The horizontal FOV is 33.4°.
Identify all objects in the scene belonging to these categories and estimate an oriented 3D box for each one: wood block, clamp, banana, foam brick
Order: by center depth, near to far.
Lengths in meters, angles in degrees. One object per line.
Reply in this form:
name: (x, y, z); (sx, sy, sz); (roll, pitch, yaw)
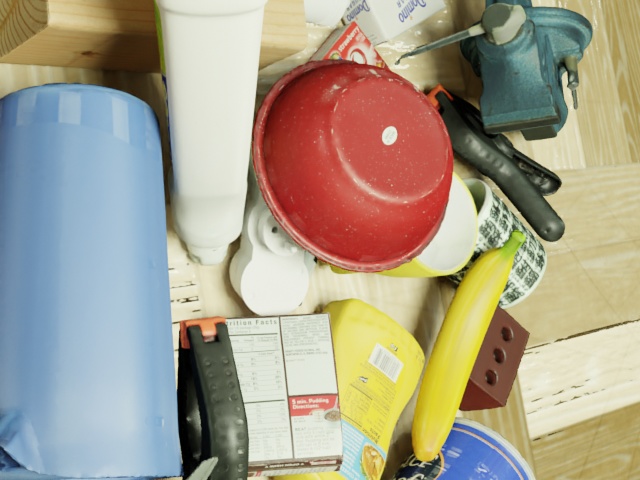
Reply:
clamp: (-0.070, 0.156, 0.681); (0.036, 0.165, 0.210); (-5, 83, -22)
wood block: (-0.119, -0.172, 0.748); (0.205, 0.091, 0.090); (-4, 84, -40)
banana: (0.112, 0.084, 0.859); (0.037, 0.069, 0.197); (22, 78, 7)
foam brick: (0.138, 0.102, 0.930); (0.053, 0.051, 0.078); (40, 59, -26)
clamp: (0.161, -0.069, 0.961); (0.171, 0.039, 0.120); (35, 22, -16)

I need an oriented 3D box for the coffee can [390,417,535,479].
coffee can: (0.092, 0.222, 0.835); (0.140, 0.103, 0.103); (-42, 108, -36)

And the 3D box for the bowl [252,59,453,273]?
bowl: (0.036, -0.061, 0.743); (0.161, 0.055, 0.162); (9, 71, -26)

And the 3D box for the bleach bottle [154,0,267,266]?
bleach bottle: (-0.073, -0.077, 0.697); (0.068, 0.251, 0.102); (-3, 43, -9)

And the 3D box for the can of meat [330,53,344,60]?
can of meat: (0.016, -0.082, 0.830); (0.084, 0.057, 0.102); (35, 95, -6)

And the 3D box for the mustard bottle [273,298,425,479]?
mustard bottle: (0.012, 0.147, 0.814); (0.096, 0.058, 0.191); (42, 58, -30)

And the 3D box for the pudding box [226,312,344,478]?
pudding box: (-0.032, 0.110, 0.760); (0.090, 0.039, 0.113); (-2, 64, -9)

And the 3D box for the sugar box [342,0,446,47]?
sugar box: (0.035, -0.261, 0.922); (0.093, 0.048, 0.176); (-36, 108, -39)

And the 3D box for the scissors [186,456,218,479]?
scissors: (-0.139, 0.200, 0.635); (0.096, 0.016, 0.202); (17, 109, -18)

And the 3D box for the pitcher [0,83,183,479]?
pitcher: (-0.149, 0.035, 0.670); (0.144, 0.149, 0.243); (4, 75, -23)

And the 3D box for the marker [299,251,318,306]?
marker: (-0.006, 0.001, 0.853); (0.020, 0.020, 0.121); (36, 61, -29)

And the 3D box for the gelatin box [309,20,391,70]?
gelatin box: (0.022, -0.127, 0.893); (0.073, 0.030, 0.089); (50, 55, -20)
